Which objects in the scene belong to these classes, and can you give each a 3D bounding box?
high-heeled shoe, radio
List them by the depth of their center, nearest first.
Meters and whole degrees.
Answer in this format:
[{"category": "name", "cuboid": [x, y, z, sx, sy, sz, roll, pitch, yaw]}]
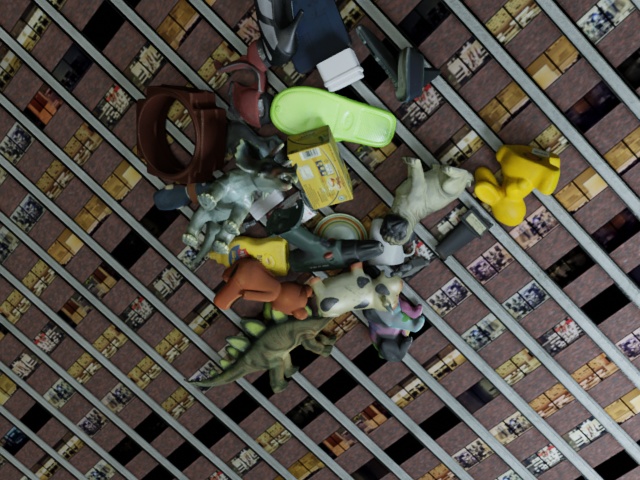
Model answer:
[{"category": "high-heeled shoe", "cuboid": [-0.111, -0.472, 1.058, 0.248, 0.086, 0.145, 60, 142, 8]}, {"category": "radio", "cuboid": [-0.031, -0.472, 1.104, 0.131, 0.073, 0.229, -22, 104, 13]}]

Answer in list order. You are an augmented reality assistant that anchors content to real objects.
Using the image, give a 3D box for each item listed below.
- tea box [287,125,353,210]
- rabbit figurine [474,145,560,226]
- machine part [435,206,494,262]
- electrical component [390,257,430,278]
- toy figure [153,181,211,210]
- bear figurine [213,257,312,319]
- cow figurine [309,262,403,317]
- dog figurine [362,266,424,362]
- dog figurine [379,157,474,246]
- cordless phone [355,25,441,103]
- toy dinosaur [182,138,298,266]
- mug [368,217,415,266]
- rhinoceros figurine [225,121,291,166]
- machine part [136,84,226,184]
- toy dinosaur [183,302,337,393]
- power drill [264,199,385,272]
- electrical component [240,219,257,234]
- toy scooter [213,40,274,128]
[{"category": "tea box", "cuboid": [0.002, -0.154, 1.162, 0.098, 0.068, 0.169, -13, 137, 11]}, {"category": "rabbit figurine", "cuboid": [0.408, -0.107, 1.138, 0.162, 0.122, 0.173, 12, 127, 7]}, {"category": "machine part", "cuboid": [0.318, -0.009, 1.218, 0.084, 0.039, 0.139, 39, 107, -14]}, {"category": "electrical component", "cuboid": [0.210, 0.065, 1.243, 0.063, 0.094, 0.021, -45, 64, 47]}, {"category": "toy figure", "cuboid": [-0.314, -0.111, 1.265, 0.155, 0.064, 0.058, -14, 68, 8]}, {"category": "bear figurine", "cuboid": [-0.124, 0.122, 1.239, 0.195, 0.120, 0.132, 31, 130, -22]}, {"category": "cow figurine", "cuboid": [0.087, 0.117, 1.175, 0.195, 0.085, 0.127, -17, 76, 2]}, {"category": "dog figurine", "cuboid": [0.125, 0.167, 1.267, 0.219, 0.108, 0.191, 27, 112, 4]}, {"category": "dog figurine", "cuboid": [0.227, -0.071, 1.151, 0.172, 0.121, 0.190, 13, 99, 11]}, {"category": "cordless phone", "cuboid": [0.143, -0.365, 1.071, 0.089, 0.147, 0.184, -43, 100, 9]}, {"category": "toy dinosaur", "cuboid": [-0.195, -0.082, 1.157, 0.131, 0.192, 0.405, 39, 146, -13]}, {"category": "mug", "cuboid": [0.159, 0.000, 1.221, 0.110, 0.081, 0.107, -5, 97, 14]}, {"category": "rhinoceros figurine", "cuboid": [-0.133, -0.196, 1.209, 0.190, 0.073, 0.112, 31, 103, -2]}, {"category": "machine part", "cuboid": [-0.308, -0.232, 1.176, 0.201, 0.087, 0.201, 16, 112, 27]}, {"category": "toy dinosaur", "cuboid": [-0.126, 0.268, 1.338, 0.471, 0.105, 0.198, -38, 91, 8]}, {"category": "power drill", "cuboid": [-0.002, -0.004, 1.177, 0.232, 0.086, 0.207, -17, 144, 36]}, {"category": "electrical component", "cuboid": [-0.213, -0.050, 1.279, 0.102, 0.045, 0.078, -27, 130, 18]}, {"category": "toy scooter", "cuboid": [-0.165, -0.337, 1.164, 0.135, 0.075, 0.183, 4, 104, 6]}]
